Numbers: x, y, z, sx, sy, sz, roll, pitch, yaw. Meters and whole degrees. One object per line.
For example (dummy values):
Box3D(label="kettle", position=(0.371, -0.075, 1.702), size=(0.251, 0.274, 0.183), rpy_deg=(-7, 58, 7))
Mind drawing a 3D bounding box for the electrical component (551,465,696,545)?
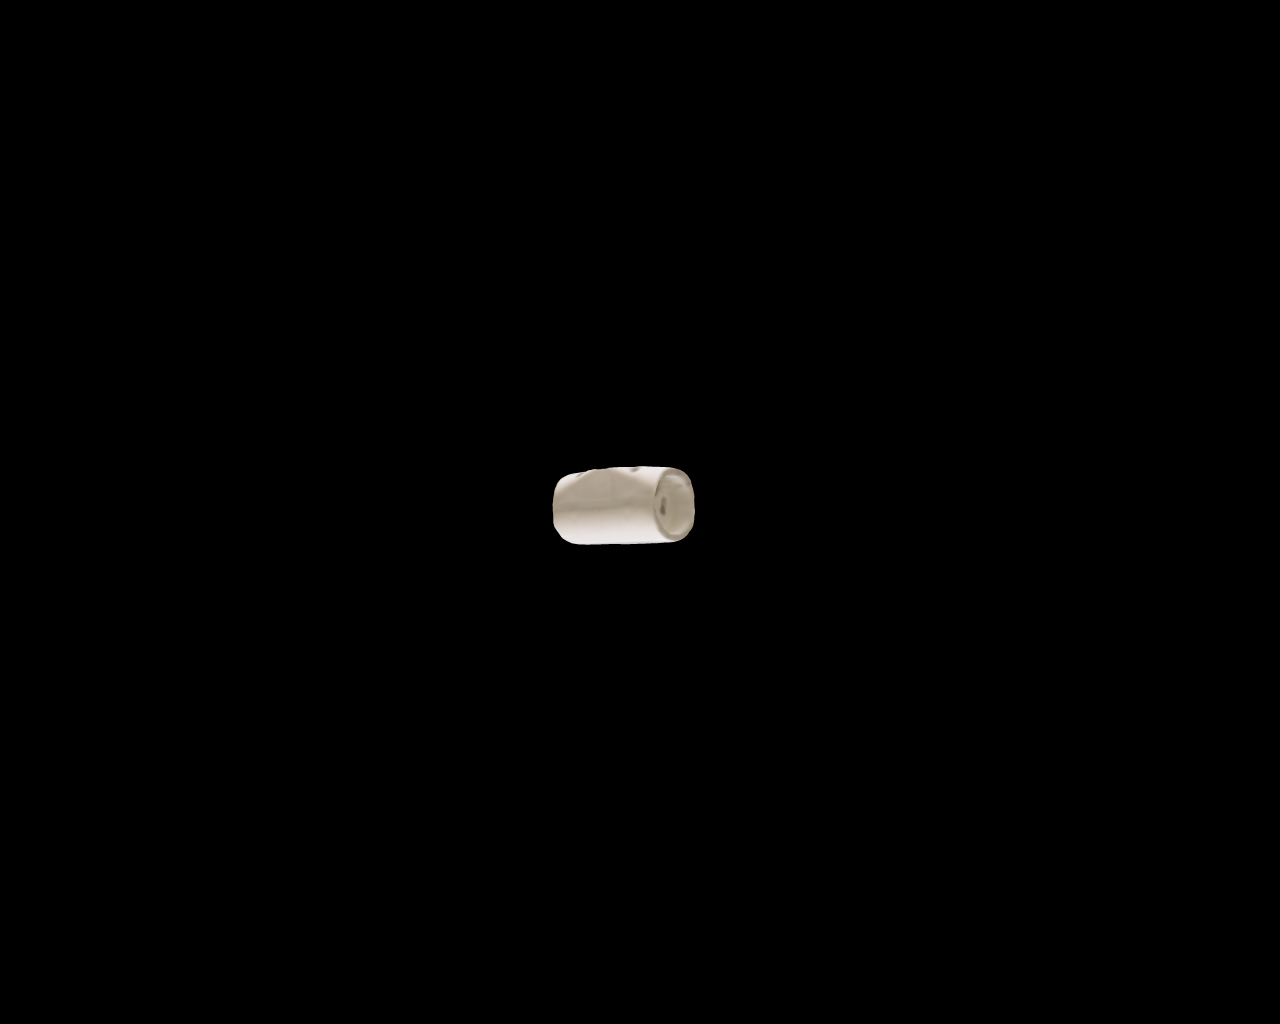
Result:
Box3D(label="electrical component", position=(0.001, -0.003, 0.650), size=(0.077, 0.044, 0.079), rpy_deg=(-3, -5, 37))
